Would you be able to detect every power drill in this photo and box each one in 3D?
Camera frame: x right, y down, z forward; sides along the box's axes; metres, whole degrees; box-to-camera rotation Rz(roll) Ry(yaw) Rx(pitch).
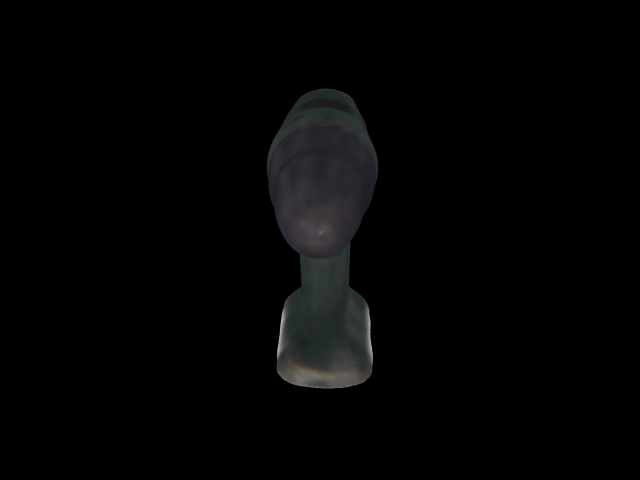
[{"bbox_3d":[0.004,0.001,0.400,0.075,0.208,0.229,0,37,0],"label":"power drill"}]
